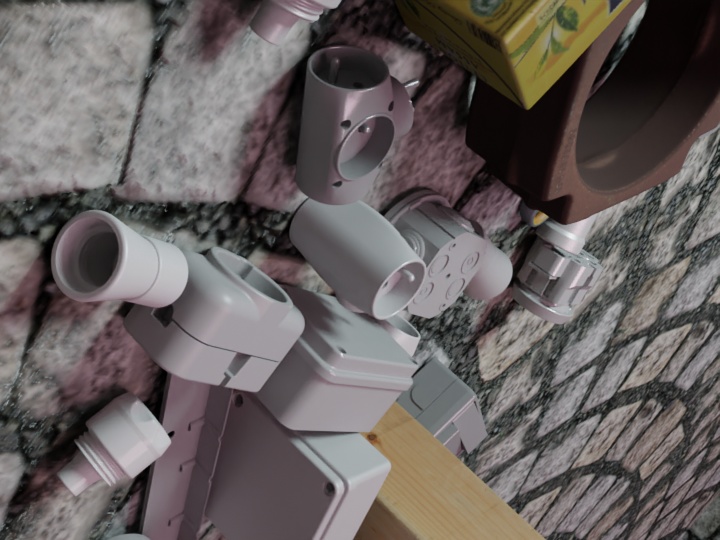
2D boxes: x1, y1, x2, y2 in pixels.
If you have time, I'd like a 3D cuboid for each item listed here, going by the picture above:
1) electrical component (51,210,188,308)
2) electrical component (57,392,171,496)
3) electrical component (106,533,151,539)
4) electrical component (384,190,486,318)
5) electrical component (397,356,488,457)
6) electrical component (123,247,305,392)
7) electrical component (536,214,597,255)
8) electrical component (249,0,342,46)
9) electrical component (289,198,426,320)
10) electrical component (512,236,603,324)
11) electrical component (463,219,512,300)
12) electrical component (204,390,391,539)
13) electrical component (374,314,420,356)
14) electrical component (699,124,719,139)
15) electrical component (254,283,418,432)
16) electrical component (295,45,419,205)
[{"bbox_3d":[-0.116,-0.002,0.537,0.044,0.044,0.065,-53,156,7],"label":"electrical component"},{"bbox_3d":[-0.145,0.104,0.621,0.062,0.043,0.043,-39,150,-15],"label":"electrical component"},{"bbox_3d":[-0.154,0.213,0.712,0.078,0.057,0.058,-30,140,-5],"label":"electrical component"},{"bbox_3d":[0.043,-0.010,0.732,0.080,0.051,0.080,-34,148,-25],"label":"electrical component"},{"bbox_3d":[0.069,0.131,0.925,0.062,0.061,0.096,-42,150,-12],"label":"electrical component"},{"bbox_3d":[-0.078,0.027,0.608,0.059,0.054,0.095,-53,151,8],"label":"electrical component"},{"bbox_3d":[0.173,-0.041,0.886,0.040,0.040,0.046,8,113,-57],"label":"electrical component"},{"bbox_3d":[-0.028,-0.134,0.497,0.048,0.048,0.062,2,130,-55],"label":"electrical component"},{"bbox_3d":[0.000,0.000,0.659,0.043,0.077,0.079,-39,149,-18],"label":"electrical component"},{"bbox_3d":[0.165,0.009,0.916,0.078,0.058,0.057,2,121,-55],"label":"electrical component"},{"bbox_3d":[0.084,-0.010,0.801,0.044,0.044,0.065,-47,146,-3],"label":"electrical component"},{"bbox_3d":[-0.050,0.143,0.730,0.056,0.109,0.108,-12,135,-51],"label":"electrical component"},{"bbox_3d":[0.014,0.069,0.794,0.077,0.044,0.079,-55,151,11],"label":"electrical component"},{"bbox_3d":[0.271,-0.144,0.878,0.089,0.056,0.050,-25,143,-36],"label":"electrical component"},{"bbox_3d":[-0.023,0.058,0.696,0.057,0.078,0.113,-53,151,13],"label":"electrical component"},{"bbox_3d":[0.003,-0.085,0.595,0.079,0.044,0.077,-27,144,-33],"label":"electrical component"}]
